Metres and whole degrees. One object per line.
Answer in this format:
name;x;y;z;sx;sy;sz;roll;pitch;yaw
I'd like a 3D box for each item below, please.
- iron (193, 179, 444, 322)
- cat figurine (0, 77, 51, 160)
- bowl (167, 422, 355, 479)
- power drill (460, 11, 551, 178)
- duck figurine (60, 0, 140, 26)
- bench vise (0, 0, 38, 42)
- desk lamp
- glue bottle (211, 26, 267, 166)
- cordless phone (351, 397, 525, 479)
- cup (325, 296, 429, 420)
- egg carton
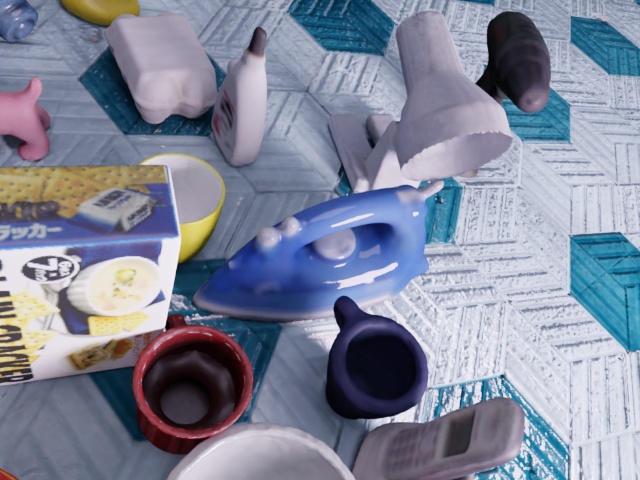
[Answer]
iron;0.005;0.002;0.575;0.259;0.141;0.118;-14;63;-28
cat figurine;-0.335;-0.138;0.557;0.128;0.117;0.067;-5;59;-24
bowl;-0.048;0.232;0.439;0.168;0.074;0.167;10;54;-14
power drill;0.222;-0.182;0.742;0.076;0.208;0.229;19;52;-8
duck figurine;-0.282;-0.333;0.731;0.105;0.086;0.077;15;53;-11
bench vise;-0.407;-0.341;0.603;0.207;0.219;0.121;20;52;-7
desk lamp;0.106;-0.135;0.663;0.118;0.213;0.203;-6;60;-24
glue bottle;-0.084;-0.163;0.635;0.037;0.173;0.078;-18;65;-30
cordless phone;0.087;0.200;0.442;0.094;0.185;0.147;23;52;-4
cup;0.035;0.119;0.536;0.092;0.095;0.117;-18;65;-30
egg carton;-0.190;-0.211;0.693;0.107;0.069;0.150;-17;65;-29
